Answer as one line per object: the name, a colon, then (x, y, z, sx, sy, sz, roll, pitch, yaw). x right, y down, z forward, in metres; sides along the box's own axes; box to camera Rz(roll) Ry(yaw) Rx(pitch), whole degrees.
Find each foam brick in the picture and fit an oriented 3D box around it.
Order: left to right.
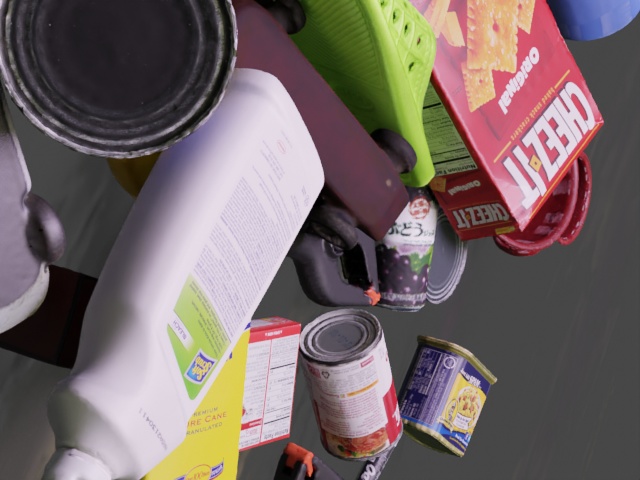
foam brick: (-0.131, 0.047, 0.600, 0.078, 0.053, 0.051, 26, 78, -56)

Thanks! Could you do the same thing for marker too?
marker: (0.037, 0.215, 0.931, 0.121, 0.020, 0.020, -58, 141, -27)

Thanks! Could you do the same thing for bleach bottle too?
bleach bottle: (-0.078, 0.025, 0.569, 0.102, 0.068, 0.250, 62, 41, -38)

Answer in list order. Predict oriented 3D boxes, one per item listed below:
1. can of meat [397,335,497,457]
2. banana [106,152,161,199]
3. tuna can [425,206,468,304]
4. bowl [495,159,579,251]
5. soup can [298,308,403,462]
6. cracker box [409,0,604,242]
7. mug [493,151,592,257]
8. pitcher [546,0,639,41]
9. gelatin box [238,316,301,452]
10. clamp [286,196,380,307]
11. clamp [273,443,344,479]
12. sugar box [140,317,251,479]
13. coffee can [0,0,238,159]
can of meat: (0.113, 0.147, 0.989, 0.102, 0.058, 0.084, 43, 66, -52)
banana: (-0.103, -0.101, 0.616, 0.069, 0.037, 0.198, -41, 134, -60)
tuna can: (0.096, 0.011, 0.942, 0.085, 0.034, 0.086, -21, 117, -52)
bowl: (0.161, -0.067, 0.953, 0.161, 0.055, 0.162, 7, 79, -40)
soup can: (0.024, 0.113, 0.836, 0.068, 0.069, 0.102, -44, 133, -40)
cracker box: (0.127, -0.133, 0.848, 0.164, 0.072, 0.213, -47, 114, -35)
mug: (0.207, -0.037, 1.048, 0.093, 0.082, 0.117, 46, 62, -51)
pitcher: (0.216, -0.288, 0.960, 0.242, 0.149, 0.145, 54, 40, -52)
gelatin box: (-0.049, 0.103, 0.760, 0.073, 0.030, 0.089, -4, 102, -57)
clamp: (-0.005, 0.001, 0.788, 0.120, 0.039, 0.171, -48, 130, -28)
clamp: (0.003, 0.257, 0.865, 0.164, 0.036, 0.210, -16, 111, -39)
sugar box: (-0.090, 0.100, 0.684, 0.093, 0.048, 0.176, -5, 105, -55)
coffee can: (-0.091, -0.099, 0.511, 0.140, 0.102, 0.103, -111, -156, -76)
